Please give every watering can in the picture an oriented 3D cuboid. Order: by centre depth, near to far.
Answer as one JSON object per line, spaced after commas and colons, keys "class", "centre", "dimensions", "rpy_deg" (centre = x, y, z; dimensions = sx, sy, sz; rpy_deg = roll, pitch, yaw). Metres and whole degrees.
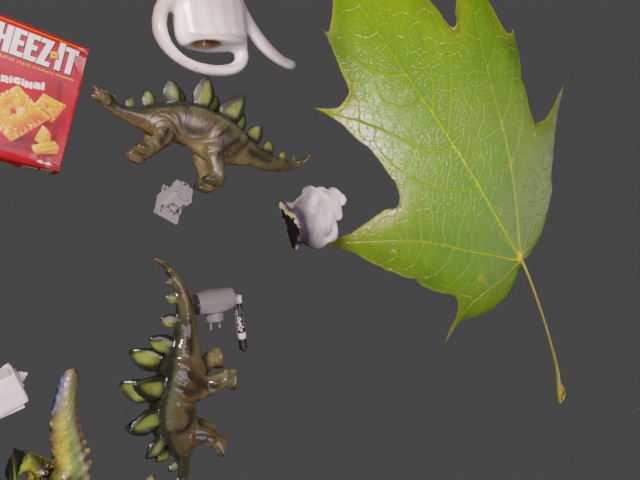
{"class": "watering can", "centre": [-0.183, -0.434, 1.011], "dimensions": [0.351, 0.104, 0.223], "rpy_deg": [-19, 103, -50]}

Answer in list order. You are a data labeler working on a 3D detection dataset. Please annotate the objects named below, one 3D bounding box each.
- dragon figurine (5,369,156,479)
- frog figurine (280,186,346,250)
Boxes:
{"class": "dragon figurine", "centre": [-0.392, 0.428, 0.862], "dimensions": [0.240, 0.123, 0.412], "rpy_deg": [26, 85, -43]}
{"class": "frog figurine", "centre": [0.004, -0.058, 1.151], "dimensions": [0.161, 0.121, 0.138], "rpy_deg": [-24, 87, -23]}
